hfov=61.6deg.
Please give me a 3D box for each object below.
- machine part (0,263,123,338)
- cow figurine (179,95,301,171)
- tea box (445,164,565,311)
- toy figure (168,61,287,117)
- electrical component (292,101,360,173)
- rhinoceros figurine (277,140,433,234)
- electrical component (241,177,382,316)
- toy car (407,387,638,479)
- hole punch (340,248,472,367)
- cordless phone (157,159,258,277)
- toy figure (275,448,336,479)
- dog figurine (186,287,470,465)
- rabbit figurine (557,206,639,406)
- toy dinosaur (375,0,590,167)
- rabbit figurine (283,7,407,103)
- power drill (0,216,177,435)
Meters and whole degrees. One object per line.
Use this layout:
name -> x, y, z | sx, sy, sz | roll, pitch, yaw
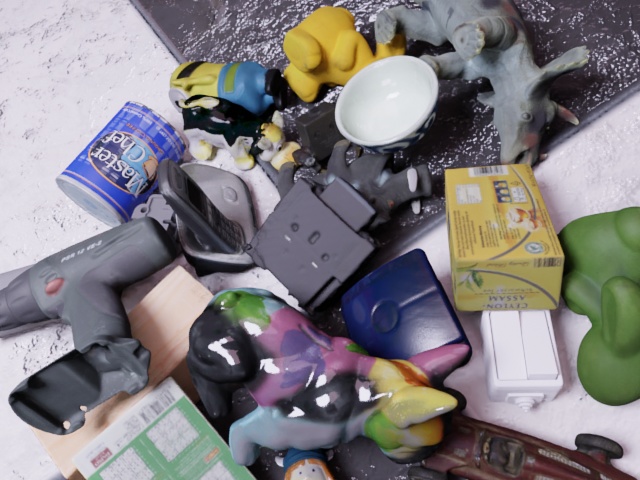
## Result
machine part -> -0.334, 0.064, 0.650 | 0.243, 0.079, 0.079 | -17, 57, 3
cow figurine -> -0.104, -0.146, 0.716 | 0.167, 0.098, 0.068 | 14, 59, 13
tea box -> 0.182, -0.008, 0.556 | 0.098, 0.068, 0.170 | -2, 37, 13
toy figure -> -0.133, -0.217, 0.776 | 0.180, 0.082, 0.089 | 1, 41, 21
electrical component -> 0.011, -0.133, 0.696 | 0.102, 0.078, 0.045 | -30, 44, -19
rhinoceros figurine -> 0.038, -0.058, 0.647 | 0.190, 0.073, 0.112 | -14, 56, 3
electrical component -> -0.001, -0.002, 0.586 | 0.115, 0.058, 0.134 | 42, 100, 8
toy car -> 0.174, 0.197, 0.478 | 0.202, 0.053, 0.089 | 13, 60, 20
hole punch -> 0.083, 0.083, 0.545 | 0.116, 0.092, 0.142 | -23, 61, 3
cordless phone -> -0.142, -0.051, 0.616 | 0.089, 0.184, 0.147 | -18, 58, 6
toy figure -> -0.003, 0.250, 0.482 | 0.064, 0.057, 0.154 | 8, 51, -28
dog figurine -> 0.013, 0.112, 0.468 | 0.219, 0.191, 0.108 | -17, 14, 27
rabbit figurine -> 0.285, 0.065, 0.491 | 0.121, 0.159, 0.170 | 6, 76, 4
toy dinosaur -> 0.183, -0.276, 0.677 | 0.192, 0.131, 0.405 | -8, 61, -30
rabbit figurine -> 0.053, -0.236, 0.746 | 0.173, 0.121, 0.162 | 42, 65, 15
power drill -> -0.243, 0.081, 0.523 | 0.232, 0.085, 0.207 | -30, 33, -2
